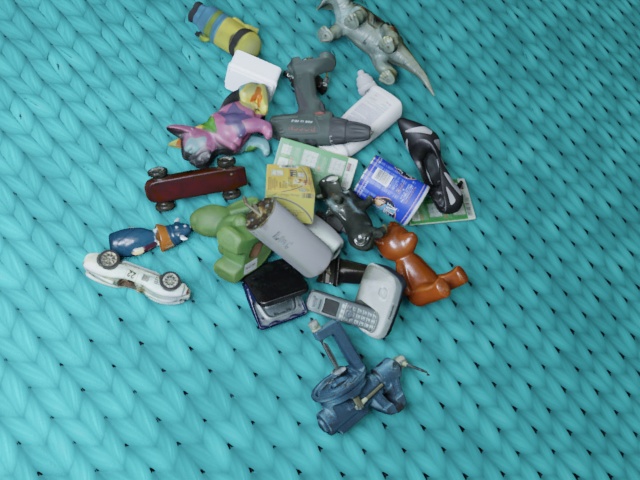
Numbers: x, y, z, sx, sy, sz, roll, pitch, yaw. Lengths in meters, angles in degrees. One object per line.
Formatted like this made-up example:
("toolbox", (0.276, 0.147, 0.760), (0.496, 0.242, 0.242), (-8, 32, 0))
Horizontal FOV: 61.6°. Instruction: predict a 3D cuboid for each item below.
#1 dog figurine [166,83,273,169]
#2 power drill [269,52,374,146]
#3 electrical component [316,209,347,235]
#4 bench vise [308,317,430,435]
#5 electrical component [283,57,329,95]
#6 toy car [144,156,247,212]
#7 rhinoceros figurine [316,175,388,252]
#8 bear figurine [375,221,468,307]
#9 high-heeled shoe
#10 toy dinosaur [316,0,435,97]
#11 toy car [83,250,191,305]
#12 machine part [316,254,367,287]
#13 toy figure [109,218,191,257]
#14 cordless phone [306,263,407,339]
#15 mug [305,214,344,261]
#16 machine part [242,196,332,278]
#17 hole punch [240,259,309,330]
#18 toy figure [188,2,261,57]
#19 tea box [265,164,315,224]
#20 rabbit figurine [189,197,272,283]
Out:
("dog figurine", (-0.215, -0.244, 1.142), (0.219, 0.108, 0.191), (-5, 74, -16))
("power drill", (0.003, -0.306, 1.196), (0.232, 0.086, 0.207), (-4, 83, 14))
("electrical component", (0.039, -0.050, 1.193), (0.094, 0.021, 0.063), (31, 65, -3))
("bench vise", (0.062, 0.246, 1.037), (0.224, 0.129, 0.240), (-31, 95, -13))
("electrical component", (-0.027, -0.386, 1.279), (0.078, 0.045, 0.102), (-41, 86, -26))
("toy car", (-0.250, -0.116, 1.086), (0.202, 0.053, 0.089), (-13, 118, -11))
("rhinoceros figurine", (0.060, -0.056, 1.135), (0.112, 0.073, 0.190), (-7, 57, -38))
("bear figurine", (0.207, 0.039, 1.159), (0.120, 0.132, 0.196), (-19, 81, -45))
("high-heeled shoe", (0.241, -0.168, 1.240), (0.249, 0.086, 0.145), (45, 47, 2))
("toy dinosaur", (0.131, -0.510, 1.335), (0.404, 0.131, 0.192), (37, 45, -15))
("toy car", (-0.341, 0.074, 1.007), (0.202, 0.073, 0.056), (21, 63, -8))
("machine part", (0.063, 0.068, 1.151), (0.139, 0.039, 0.084), (11, 64, -11))
("toy figure", (-0.329, -0.004, 1.049), (0.154, 0.058, 0.064), (-10, 80, -24))
("cordless phone", (0.072, 0.109, 1.096), (0.184, 0.089, 0.146), (16, 109, 2))
("mug", (-0.002, -0.003, 1.127), (0.107, 0.109, 0.080), (35, 108, 17))
("machine part", (-0.056, -0.002, 1.007), (0.243, 0.079, 0.079), (42, 60, -35))
("hole punch", (-0.090, 0.106, 1.075), (0.142, 0.092, 0.116), (-18, 44, -18))
("toy figure", (-0.219, -0.472, 1.230), (0.180, 0.082, 0.089), (33, 35, -6))
("tea box", (-0.064, -0.096, 1.096), (0.098, 0.068, 0.170), (3, 26, -4))
("rabbit figurine", (-0.177, -0.027, 1.067), (0.170, 0.121, 0.159), (33, 50, 24))
